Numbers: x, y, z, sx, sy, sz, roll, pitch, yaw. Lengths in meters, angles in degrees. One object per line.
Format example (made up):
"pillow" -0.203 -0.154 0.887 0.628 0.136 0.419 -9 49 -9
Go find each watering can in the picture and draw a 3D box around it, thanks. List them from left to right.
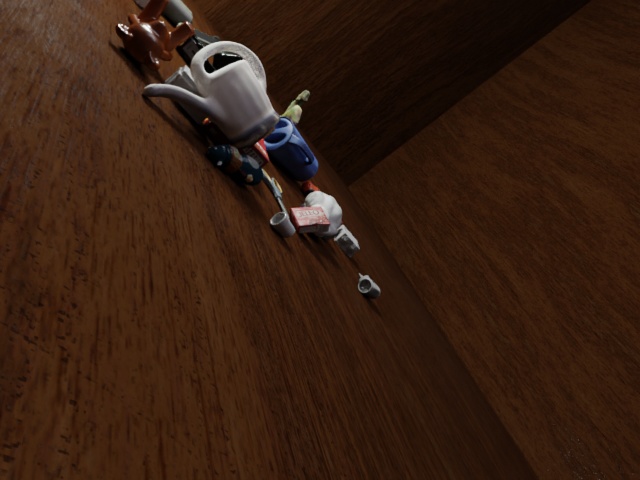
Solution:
"watering can" -0.203 -0.289 1.077 0.222 0.103 0.355 59 40 -18

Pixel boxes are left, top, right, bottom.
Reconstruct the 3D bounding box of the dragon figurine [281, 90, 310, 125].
"dragon figurine" -0.122 -0.473 1.966 0.121 0.241 0.417 45 13 -19

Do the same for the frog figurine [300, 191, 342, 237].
"frog figurine" 0.004 -0.073 1.452 0.159 0.123 0.137 149 -76 -87
